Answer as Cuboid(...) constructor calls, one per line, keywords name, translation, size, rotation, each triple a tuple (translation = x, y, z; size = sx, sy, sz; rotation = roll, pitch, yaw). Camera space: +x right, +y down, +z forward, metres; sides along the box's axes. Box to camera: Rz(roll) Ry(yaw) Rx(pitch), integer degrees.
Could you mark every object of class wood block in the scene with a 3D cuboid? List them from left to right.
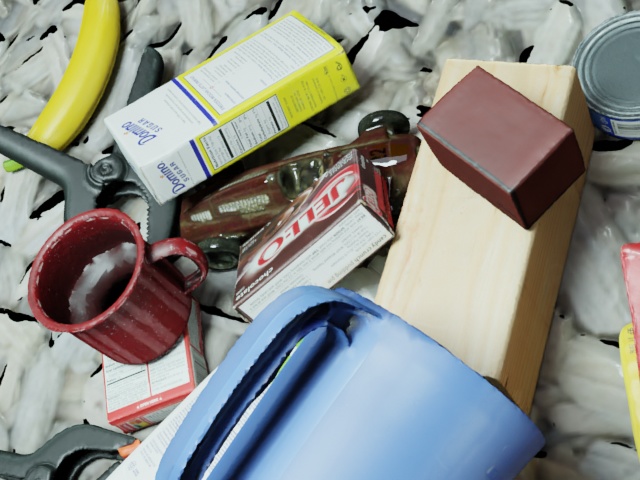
Cuboid(name="wood block", translation=(0.106, -0.003, 0.685), size=(0.090, 0.090, 0.206), rotation=(8, 69, 27))

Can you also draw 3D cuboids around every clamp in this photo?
Cuboid(name="clamp", translation=(-0.202, 0.174, 0.772), size=(0.171, 0.039, 0.120), rotation=(-29, 62, 3))
Cuboid(name="clamp", translation=(-0.162, -0.057, 0.856), size=(0.164, 0.036, 0.210), rotation=(-32, 67, -10))

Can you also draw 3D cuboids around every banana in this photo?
Cuboid(name="banana", translation=(-0.215, -0.145, 0.936), size=(0.070, 0.037, 0.197), rotation=(16, 74, 28))

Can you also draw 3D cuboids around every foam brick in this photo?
Cuboid(name="foam brick", translation=(0.106, -0.054, 0.624), size=(0.051, 0.053, 0.078), rotation=(-46, 58, -3))

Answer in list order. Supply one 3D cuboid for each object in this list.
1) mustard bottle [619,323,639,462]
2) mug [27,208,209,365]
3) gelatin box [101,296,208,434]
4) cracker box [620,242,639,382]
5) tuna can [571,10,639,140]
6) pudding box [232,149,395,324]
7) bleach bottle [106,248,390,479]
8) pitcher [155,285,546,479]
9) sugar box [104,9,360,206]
Cuboid(name="mustard bottle", translation=(0.269, 0.079, 0.587), size=(0.192, 0.058, 0.096), rotation=(-11, 72, 20))
Cuboid(name="mug", translation=(-0.132, 0.032, 0.747), size=(0.117, 0.081, 0.093), rotation=(-26, 54, 12))
Cuboid(name="gelatin box", translation=(-0.121, 0.088, 0.782), size=(0.073, 0.030, 0.089), rotation=(-22, 56, 14))
Cuboid(name="cracker box", translation=(0.248, 0.094, 0.523), size=(0.164, 0.072, 0.214), rotation=(-10, 84, 19))
Cuboid(name="tuna can", translation=(0.216, -0.111, 0.721), size=(0.086, 0.033, 0.086), rotation=(-11, 61, 20))
Cuboid(name="pudding box", translation=(-0.005, 0.001, 0.698), size=(0.114, 0.039, 0.090), rotation=(-42, 18, 17))
Cuboid(name="bleach bottle", translation=(-0.027, 0.109, 0.707), size=(0.251, 0.068, 0.103), rotation=(-46, 48, -4))
Cuboid(name="pitcher", translation=(-0.014, 0.147, 0.530), size=(0.149, 0.145, 0.242), rotation=(37, 81, 7))
Cuboid(name="sugar box", translation=(-0.068, -0.103, 0.808), size=(0.176, 0.048, 0.093), rotation=(-33, 39, -7))
